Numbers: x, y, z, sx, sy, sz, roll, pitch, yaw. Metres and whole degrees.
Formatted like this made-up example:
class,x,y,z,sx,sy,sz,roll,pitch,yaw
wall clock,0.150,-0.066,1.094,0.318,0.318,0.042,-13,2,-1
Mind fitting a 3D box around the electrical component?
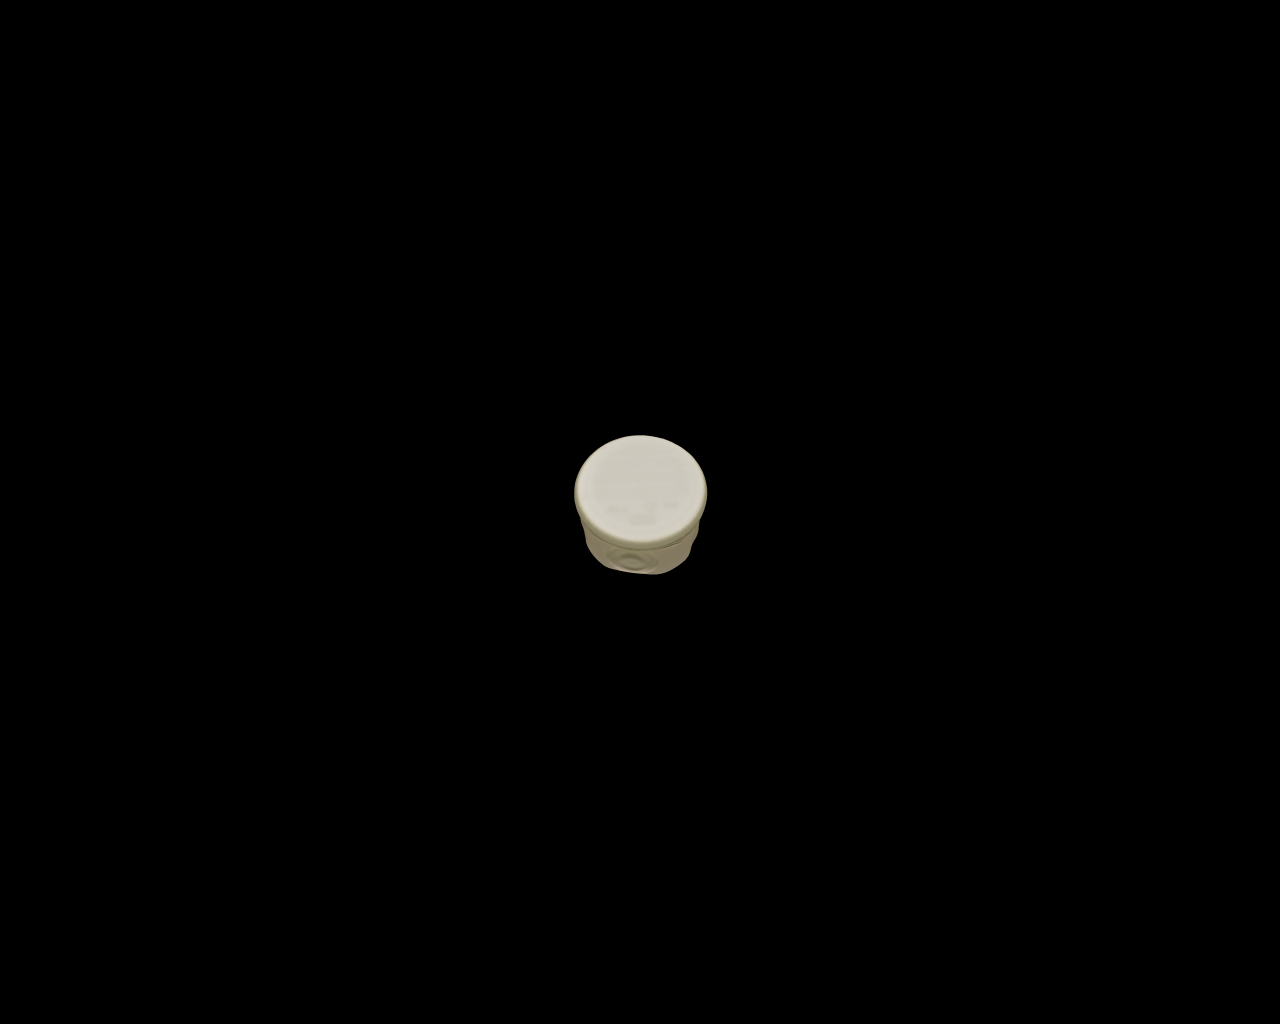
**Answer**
class,x,y,z,sx,sy,sz,roll,pitch,yaw
electrical component,0.001,-0.003,0.650,0.080,0.080,0.050,0,-32,0
